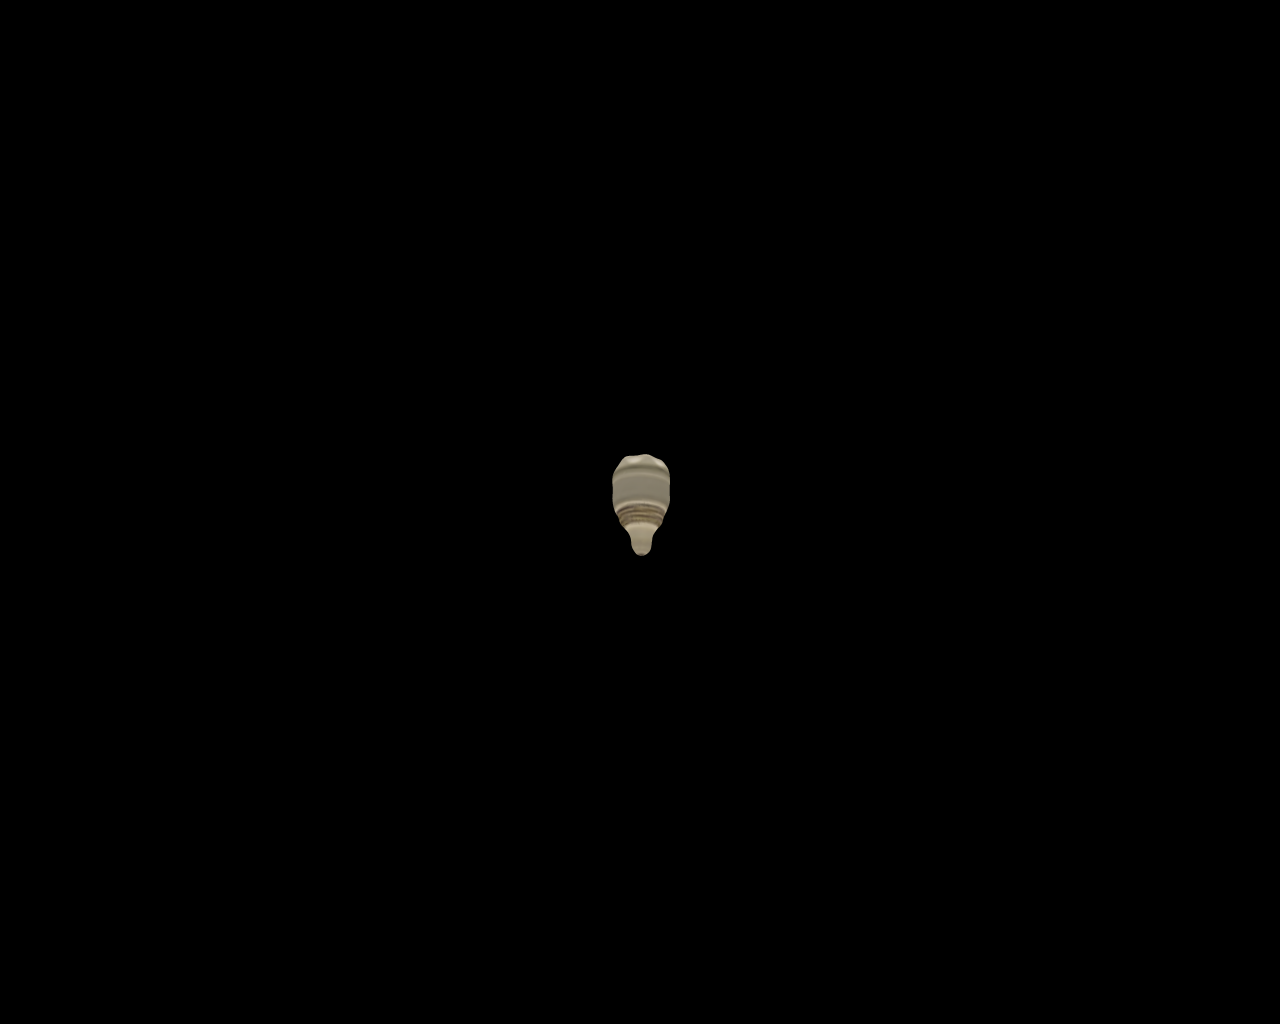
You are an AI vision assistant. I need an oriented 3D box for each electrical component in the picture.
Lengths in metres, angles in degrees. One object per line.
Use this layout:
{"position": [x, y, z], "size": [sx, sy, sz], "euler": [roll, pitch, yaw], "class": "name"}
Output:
{"position": [0.001, -0.003, 0.650], "size": [0.035, 0.061, 0.035], "euler": [0, -21, 0], "class": "electrical component"}
